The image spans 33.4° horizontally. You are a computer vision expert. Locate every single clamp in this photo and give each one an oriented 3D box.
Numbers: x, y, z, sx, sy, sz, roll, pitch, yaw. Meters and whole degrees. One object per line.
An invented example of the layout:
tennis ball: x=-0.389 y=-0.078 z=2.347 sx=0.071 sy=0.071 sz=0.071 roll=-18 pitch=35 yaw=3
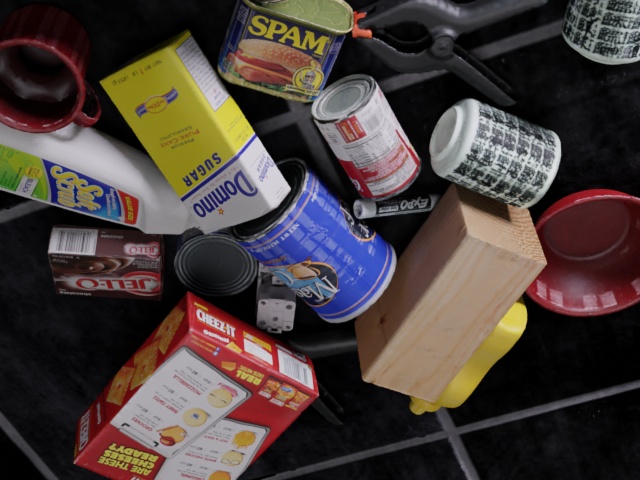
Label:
clamp: x=0.113 y=-0.172 z=0.951 sx=0.171 sy=0.039 sz=0.120 roll=2 pitch=124 yaw=4
clamp: x=-0.035 y=0.139 z=1.207 sx=0.210 sy=0.036 sz=0.165 roll=11 pitch=129 yaw=-7

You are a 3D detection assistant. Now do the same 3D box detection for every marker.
marker: x=0.089 y=-0.036 z=1.049 sx=0.120 sy=0.020 sz=0.020 roll=-6 pitch=134 yaw=-27

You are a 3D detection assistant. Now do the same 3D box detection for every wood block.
wood block: x=0.124 y=0.054 z=1.065 sx=0.090 sy=0.091 sz=0.206 roll=19 pitch=125 yaw=-20

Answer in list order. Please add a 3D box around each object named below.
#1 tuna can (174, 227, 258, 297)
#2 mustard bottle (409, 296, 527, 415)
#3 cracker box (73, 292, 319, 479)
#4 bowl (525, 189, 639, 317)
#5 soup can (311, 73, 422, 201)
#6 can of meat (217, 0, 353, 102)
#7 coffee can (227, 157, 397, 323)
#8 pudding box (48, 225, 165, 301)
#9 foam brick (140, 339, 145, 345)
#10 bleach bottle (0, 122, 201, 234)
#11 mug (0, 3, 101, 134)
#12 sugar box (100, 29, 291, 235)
tuna can: x=-0.107 y=0.017 z=1.107 sx=0.086 sy=0.033 sz=0.086 roll=0 pitch=130 yaw=-1
mustard bottle: x=0.150 y=0.126 z=1.160 sx=0.058 sy=0.096 sz=0.192 roll=19 pitch=127 yaw=-19
cracker box: x=-0.132 y=0.175 z=1.117 sx=0.164 sy=0.072 sz=0.214 roll=30 pitch=116 yaw=-26
bowl: x=0.277 y=0.003 z=1.087 sx=0.162 sy=0.055 sz=0.162 roll=0 pitch=130 yaw=-1
soup can: x=0.044 y=-0.095 z=0.994 sx=0.069 sy=0.068 sz=0.102 roll=-23 pitch=126 yaw=17
can of meat: x=-0.033 y=-0.175 z=0.935 sx=0.102 sy=0.057 sz=0.084 roll=15 pitch=131 yaw=-12
coffee can: x=-0.007 y=0.001 z=1.051 sx=0.103 sy=0.103 sz=0.140 roll=-33 pitch=123 yaw=23
pudding box: x=-0.216 y=0.024 z=1.093 sx=0.113 sy=0.039 sz=0.090 roll=6 pitch=148 yaw=-4
foam brick: x=-0.172 y=0.149 z=1.188 sx=0.051 sy=0.078 sz=0.053 roll=-12 pitch=127 yaw=9
bleach bottle: x=-0.211 y=-0.064 z=1.015 sx=0.250 sy=0.068 sz=0.103 roll=19 pitch=143 yaw=-18
mug: x=-0.238 y=-0.147 z=0.938 sx=0.093 sy=0.081 sz=0.117 roll=-35 pitch=122 yaw=25
sugar box: x=-0.112 y=-0.094 z=0.970 sx=0.094 sy=0.048 sz=0.176 roll=-18 pitch=113 yaw=37
